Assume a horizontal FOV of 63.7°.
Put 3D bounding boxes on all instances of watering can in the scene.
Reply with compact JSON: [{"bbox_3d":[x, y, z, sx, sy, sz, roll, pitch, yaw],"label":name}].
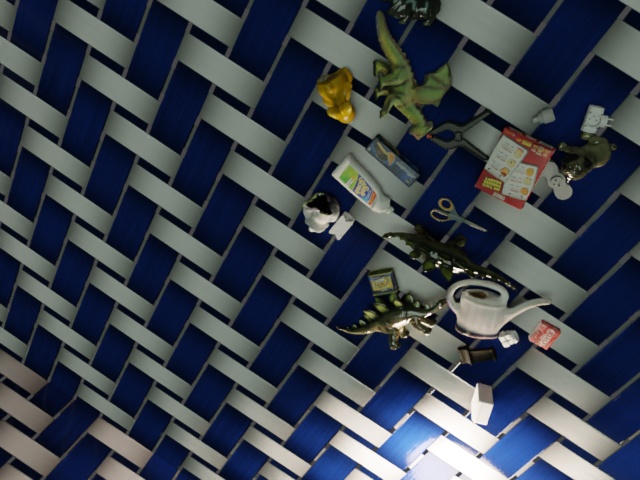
[{"bbox_3d":[0.617,0.254,1.826,0.348,0.106,0.220,12,115,14],"label":"watering can"}]

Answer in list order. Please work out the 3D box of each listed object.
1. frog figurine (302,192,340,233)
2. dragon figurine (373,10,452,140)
[{"bbox_3d":[0.006,-0.095,1.894,0.137,0.125,0.156,3,150,7],"label":"frog figurine"},{"bbox_3d":[0.294,-0.514,1.637,0.243,0.124,0.403,-2,114,1],"label":"dragon figurine"}]
